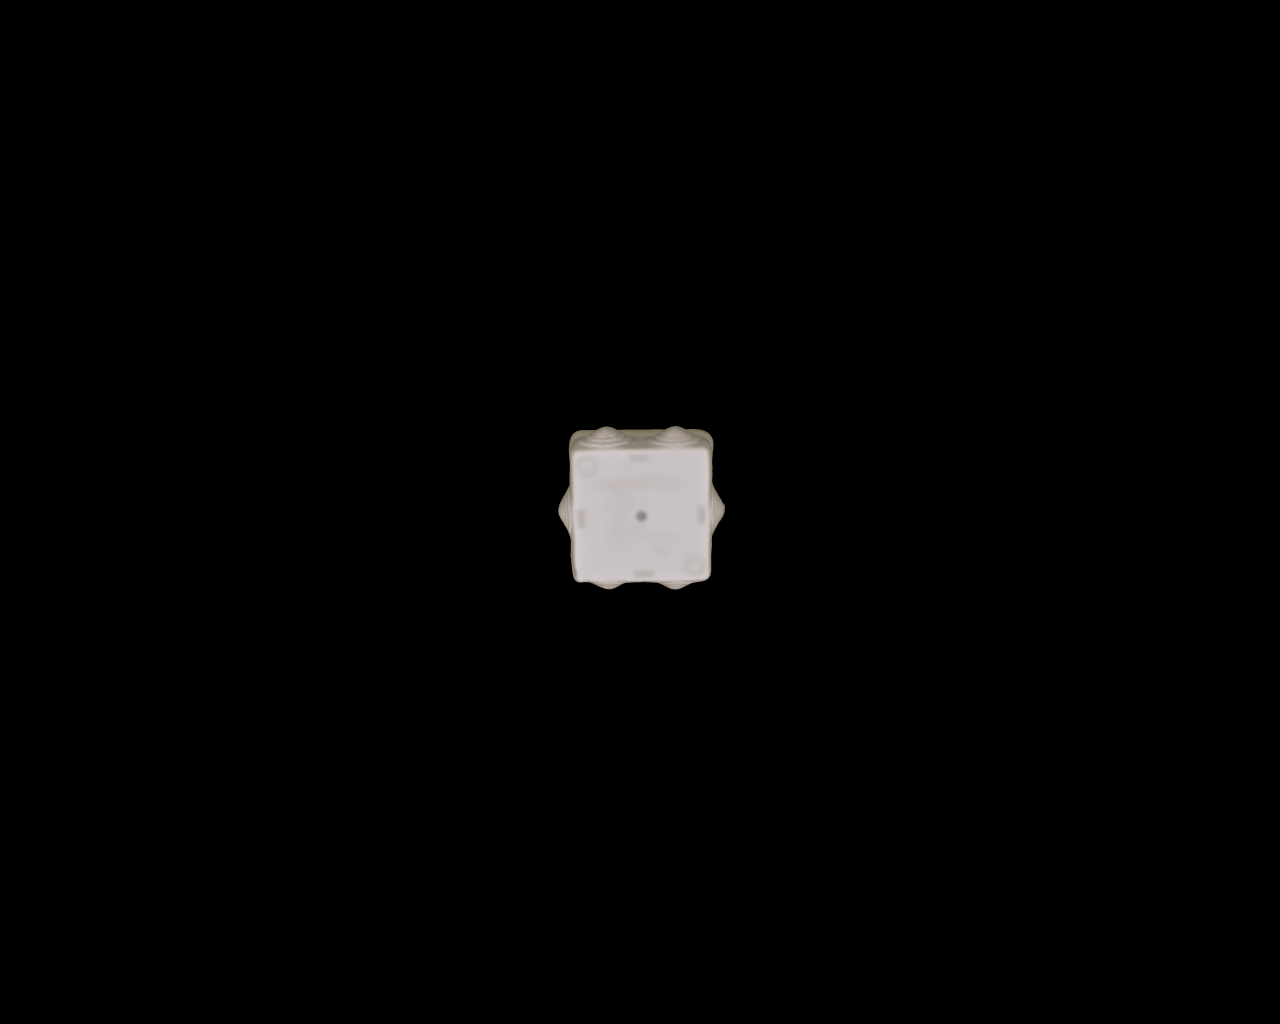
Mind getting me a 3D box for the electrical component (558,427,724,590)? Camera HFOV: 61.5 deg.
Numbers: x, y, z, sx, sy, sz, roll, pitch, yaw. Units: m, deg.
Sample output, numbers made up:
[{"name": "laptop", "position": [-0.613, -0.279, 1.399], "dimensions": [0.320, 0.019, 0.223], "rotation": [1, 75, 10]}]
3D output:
[{"name": "electrical component", "position": [0.001, -0.003, 0.650], "dimensions": [0.100, 0.099, 0.048], "rotation": [0, 13, 0]}]
